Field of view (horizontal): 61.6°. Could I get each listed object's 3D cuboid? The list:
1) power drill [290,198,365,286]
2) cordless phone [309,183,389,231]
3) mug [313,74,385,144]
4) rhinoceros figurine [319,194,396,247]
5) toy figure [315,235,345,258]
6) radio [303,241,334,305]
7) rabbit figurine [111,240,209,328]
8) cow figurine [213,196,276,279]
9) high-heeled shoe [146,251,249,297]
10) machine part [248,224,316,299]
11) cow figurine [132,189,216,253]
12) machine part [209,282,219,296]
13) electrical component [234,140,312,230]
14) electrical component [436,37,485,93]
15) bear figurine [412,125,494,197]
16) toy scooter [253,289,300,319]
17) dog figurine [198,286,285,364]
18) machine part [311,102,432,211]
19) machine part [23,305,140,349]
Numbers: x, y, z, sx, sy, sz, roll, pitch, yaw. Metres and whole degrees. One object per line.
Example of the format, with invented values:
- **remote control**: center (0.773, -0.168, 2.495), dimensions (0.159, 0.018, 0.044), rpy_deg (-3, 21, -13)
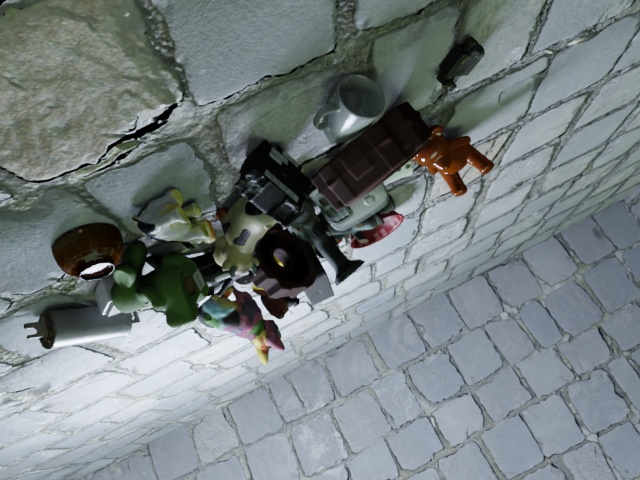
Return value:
- **power drill**: center (-0.002, -0.003, 1.112), dimensions (0.086, 0.207, 0.232), rpy_deg (-45, 172, -6)
- **cordless phone**: center (0.055, -0.104, 1.124), dimensions (0.147, 0.089, 0.184), rpy_deg (-31, 156, 10)
- **mug**: center (0.037, -0.198, 0.867), dimensions (0.109, 0.081, 0.107), rpy_deg (-28, 170, -28)
- **rhinoceros figurine**: center (0.084, -0.051, 1.254), dimensions (0.190, 0.112, 0.073), rpy_deg (-20, 134, 15)
- **toy figure**: center (0.030, -0.005, 1.359), dimensions (0.058, 0.064, 0.154), rpy_deg (-2, 152, -23)
- **radio**: center (-0.030, 0.079, 1.385), dimensions (0.073, 0.131, 0.229), rpy_deg (-27, 160, -4)
- **rabbit figurine**: center (-0.318, 0.089, 0.990), dimensions (0.170, 0.121, 0.158), rpy_deg (-12, 126, 14)
- **cow figurine**: center (-0.142, -0.013, 1.020), dimensions (0.085, 0.127, 0.195), rpy_deg (-3, 146, -45)
- **high-heeled shoe**: center (-0.236, 0.036, 1.128), dimensions (0.145, 0.086, 0.248), rpy_deg (-58, 142, -1)
- **machine part**: center (-0.092, 0.047, 1.176), dimensions (0.056, 0.179, 0.179), rpy_deg (-38, 158, 33)
- **cow figurine**: center (-0.251, -0.020, 0.945), dimensions (0.098, 0.068, 0.167), rpy_deg (-24, 157, 6)
- **machine part**: center (-0.250, 0.088, 1.262), dimensions (0.084, 0.039, 0.139), rpy_deg (-16, 156, -43)
- **electrical component**: center (-0.074, -0.098, 0.889), dimensions (0.058, 0.114, 0.134), rpy_deg (-37, -158, 27)
- **electrical component**: center (0.245, -0.301, 0.933), dimensions (0.078, 0.045, 0.102), rpy_deg (-9, 153, -40)
- **bear figurine**: center (0.279, -0.176, 1.173), dimensions (0.120, 0.132, 0.196), rpy_deg (-44, 161, 25)
- **toy scooter**: center (-0.109, 0.152, 1.457), dimensions (0.075, 0.135, 0.184), rpy_deg (-39, 159, 24)
- **dog figurine**: center (-0.192, 0.222, 1.376), dimensions (0.108, 0.219, 0.191), rpy_deg (-43, 173, 24)
- **machine part**: center (0.095, -0.147, 0.951), dimensions (0.201, 0.087, 0.201), rpy_deg (-38, -175, 25)
- **machine part**: center (-0.482, 0.175, 1.110), dimensions (0.079, 0.079, 0.243), rpy_deg (-40, 156, 30)
